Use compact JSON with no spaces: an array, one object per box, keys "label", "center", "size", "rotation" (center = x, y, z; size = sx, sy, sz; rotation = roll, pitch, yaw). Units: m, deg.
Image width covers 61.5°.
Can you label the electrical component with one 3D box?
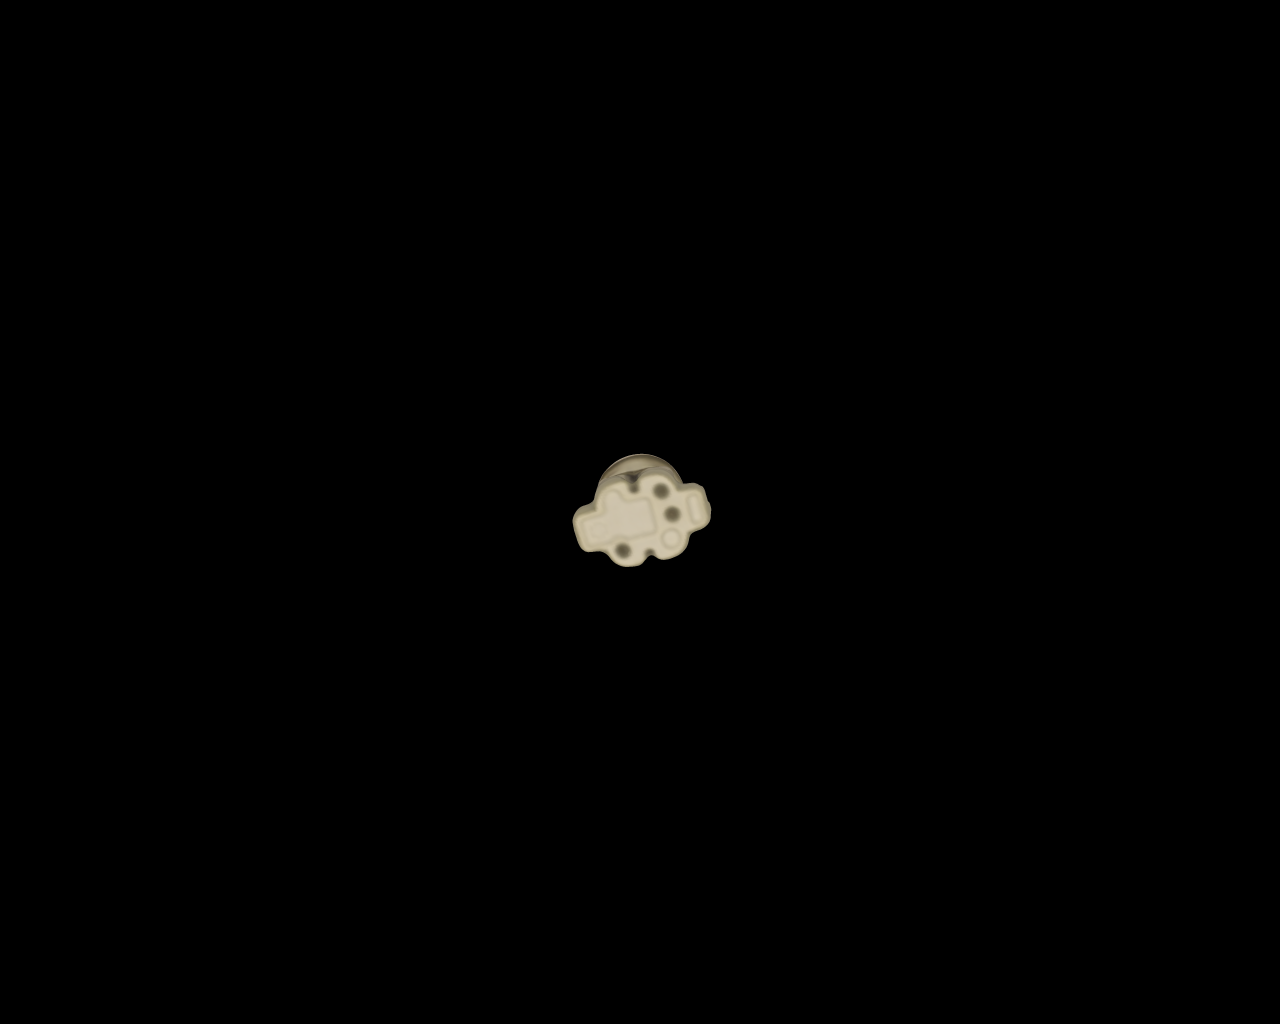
[{"label":"electrical component","center":[0.001,-0.003,0.650],"size":[0.078,0.058,0.057],"rotation":[-13,16,4]}]
